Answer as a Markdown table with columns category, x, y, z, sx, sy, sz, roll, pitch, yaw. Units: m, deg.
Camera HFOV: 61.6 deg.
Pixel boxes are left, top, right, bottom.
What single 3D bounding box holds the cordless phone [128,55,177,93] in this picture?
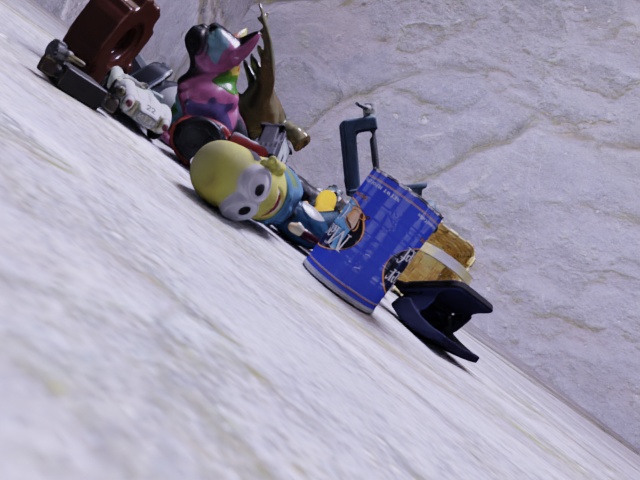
| category | x | y | z | sx | sy | sz | roll | pitch | yaw |
| --- | --- | --- | --- | --- | --- | --- | --- | --- | --- |
| cordless phone | -0.303 | -0.317 | 1.107 | 0.184 | 0.088 | 0.147 | 11 | 13 | -16 |

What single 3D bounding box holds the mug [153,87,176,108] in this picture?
| category | x | y | z | sx | sy | sz | roll | pitch | yaw |
| --- | --- | --- | --- | --- | --- | --- | --- | --- | --- |
| mug | -0.246 | -0.216 | 0.939 | 0.109 | 0.081 | 0.107 | 36 | 12 | -51 |

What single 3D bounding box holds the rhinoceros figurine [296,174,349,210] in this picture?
| category | x | y | z | sx | sy | sz | roll | pitch | yaw |
| --- | --- | --- | --- | --- | --- | --- | --- | --- | --- |
| rhinoceros figurine | -0.004 | -0.077 | 1.160 | 0.190 | 0.112 | 0.073 | 26 | 5 | -21 |

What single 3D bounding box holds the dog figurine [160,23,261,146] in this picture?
| category | x | y | z | sx | sy | sz | roll | pitch | yaw |
| --- | --- | --- | --- | --- | --- | --- | --- | --- | --- |
| dog figurine | -0.152 | -0.222 | 0.838 | 0.191 | 0.219 | 0.109 | 33 | 9 | -32 |

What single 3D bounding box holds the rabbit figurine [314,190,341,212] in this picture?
| category | x | y | z | sx | sy | sz | roll | pitch | yaw |
| --- | --- | --- | --- | --- | --- | --- | --- | --- | --- |
| rabbit figurine | 0.039 | -0.029 | 1.001 | 0.173 | 0.121 | 0.163 | 7 | 30 | -40 |

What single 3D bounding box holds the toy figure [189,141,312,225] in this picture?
| category | x | y | z | sx | sy | sz | roll | pitch | yaw |
| --- | --- | --- | --- | --- | --- | --- | --- | --- | --- |
| toy figure | -0.076 | -0.060 | 0.613 | 0.089 | 0.082 | 0.180 | 18 | 6 | 18 |

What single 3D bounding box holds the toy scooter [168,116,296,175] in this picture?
| category | x | y | z | sx | sy | sz | roll | pitch | yaw |
| --- | --- | --- | --- | --- | --- | --- | --- | --- | --- |
| toy scooter | -0.126 | -0.116 | 0.768 | 0.184 | 0.075 | 0.135 | 23 | 2 | -15 |

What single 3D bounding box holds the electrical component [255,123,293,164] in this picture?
| category | x | y | z | sx | sy | sz | roll | pitch | yaw |
| --- | --- | --- | --- | --- | --- | --- | --- | --- | --- |
| electrical component | -0.085 | -0.128 | 0.889 | 0.048 | 0.119 | 0.074 | 7 | -31 | 15 |

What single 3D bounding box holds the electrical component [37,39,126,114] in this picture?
| category | x | y | z | sx | sy | sz | roll | pitch | yaw |
| --- | --- | --- | --- | --- | --- | --- | --- | --- | --- |
| electrical component | -0.272 | -0.186 | 0.621 | 0.102 | 0.045 | 0.078 | 33 | 7 | -42 |

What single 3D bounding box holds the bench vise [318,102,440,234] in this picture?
| category | x | y | z | sx | sy | sz | roll | pitch | yaw |
| --- | --- | --- | --- | --- | --- | --- | --- | --- | --- |
| bench vise | 0.061 | -0.079 | 0.799 | 0.224 | 0.240 | 0.129 | -5 | 5 | 11 |

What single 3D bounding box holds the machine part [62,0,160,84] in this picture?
| category | x | y | z | sx | sy | sz | roll | pitch | yaw |
| --- | --- | --- | --- | --- | --- | --- | --- | --- | --- |
| machine part | -0.313 | -0.308 | 0.813 | 0.056 | 0.179 | 0.179 | 38 | 4 | -9 |

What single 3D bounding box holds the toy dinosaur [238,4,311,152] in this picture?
| category | x | y | z | sx | sy | sz | roll | pitch | yaw |
| --- | --- | --- | --- | --- | --- | --- | --- | --- | --- |
| toy dinosaur | -0.116 | -0.233 | 1.013 | 0.198 | 0.105 | 0.471 | 57 | -24 | 6 |

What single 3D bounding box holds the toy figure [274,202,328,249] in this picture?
| category | x | y | z | sx | sy | sz | roll | pitch | yaw |
| --- | --- | --- | --- | --- | --- | --- | --- | --- | --- |
| toy figure | -0.003 | -0.001 | 0.734 | 0.154 | 0.057 | 0.064 | 38 | 43 | 2 |

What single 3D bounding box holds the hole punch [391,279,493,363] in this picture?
| category | x | y | z | sx | sy | sz | roll | pitch | yaw |
| --- | --- | --- | --- | --- | --- | --- | --- | --- | --- |
| hole punch | 0.170 | 0.115 | 0.772 | 0.142 | 0.092 | 0.116 | 29 | -21 | -38 |

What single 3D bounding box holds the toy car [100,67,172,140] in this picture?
| category | x | y | z | sx | sy | sz | roll | pitch | yaw |
| --- | --- | --- | --- | --- | --- | --- | --- | --- | --- |
| toy car | -0.261 | -0.197 | 0.756 | 0.073 | 0.056 | 0.202 | 33 | 5 | -37 |
